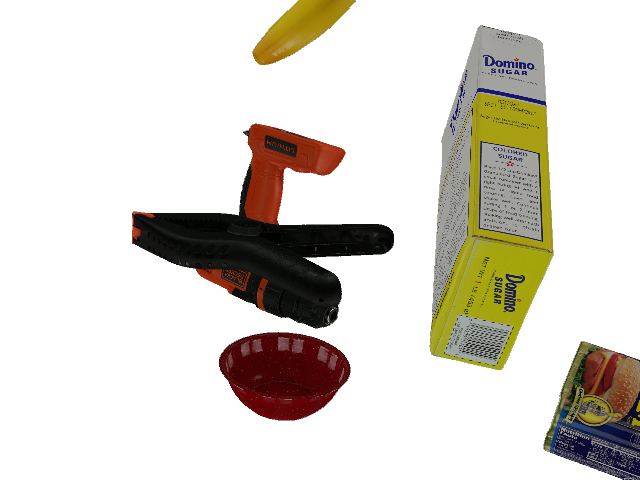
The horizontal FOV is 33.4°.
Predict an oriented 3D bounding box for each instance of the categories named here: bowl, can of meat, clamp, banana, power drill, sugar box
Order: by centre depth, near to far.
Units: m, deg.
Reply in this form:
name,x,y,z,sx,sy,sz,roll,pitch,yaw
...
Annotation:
name,x,y,z,sx,sy,sz,roll,pitch,yaw
sugar box,0.092,-0.028,0.578,0.048,0.176,0.093,13,-44,0
can of meat,0.223,0.130,0.806,0.084,0.057,0.102,18,41,18
clamp,-0.055,0.007,0.836,0.210,0.036,0.164,7,16,10
banana,0.006,-0.217,0.928,0.070,0.037,0.197,-16,33,39
power drill,-0.038,-0.017,1.115,0.185,0.188,0.057,22,8,31
bowl,-0.045,0.174,1.313,0.162,0.055,0.162,3,23,-2
